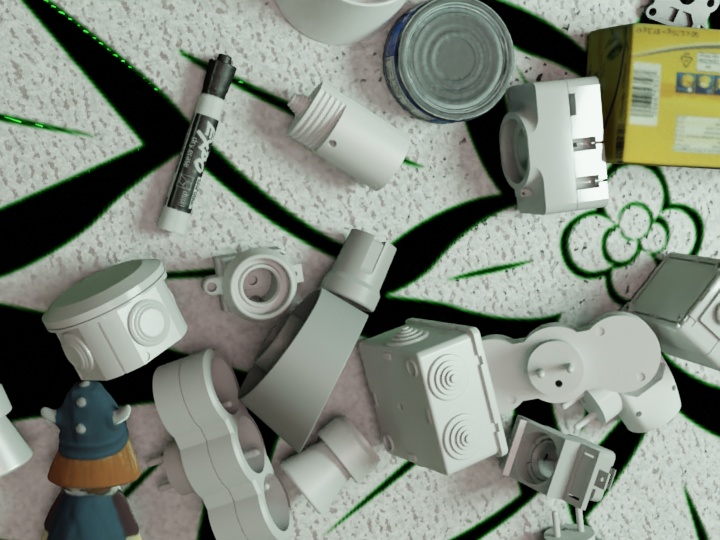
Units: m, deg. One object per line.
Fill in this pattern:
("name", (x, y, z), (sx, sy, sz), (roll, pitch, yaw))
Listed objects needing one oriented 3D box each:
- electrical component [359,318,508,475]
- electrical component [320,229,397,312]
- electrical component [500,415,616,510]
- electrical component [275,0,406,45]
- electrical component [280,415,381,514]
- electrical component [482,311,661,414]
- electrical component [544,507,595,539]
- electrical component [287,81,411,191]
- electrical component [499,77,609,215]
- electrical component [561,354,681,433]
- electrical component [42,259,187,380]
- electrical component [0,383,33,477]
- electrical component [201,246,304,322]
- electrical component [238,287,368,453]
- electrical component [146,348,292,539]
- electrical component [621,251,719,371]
("electrical component", (0.046, 0.083, 0.718), (0.048, 0.100, 0.099), (-19, 100, -25))
("electrical component", (0.000, 0.000, 0.728), (0.040, 0.040, 0.046), (27, 82, -16))
("electrical component", (0.143, 0.137, 0.765), (0.064, 0.081, 0.042), (19, 91, -38))
("electrical component", (-0.007, -0.205, 0.705), (0.099, 0.064, 0.099), (3, 82, -18))
("electrical component", (-0.020, 0.132, 0.733), (0.055, 0.045, 0.045), (-38, 103, -8))
("electrical component", (0.132, 0.064, 0.725), (0.138, 0.074, 0.052), (-12, 90, 11))
("electrical component", (0.155, 0.212, 0.787), (0.077, 0.044, 0.079), (-9, 98, -14))
("electrical component", (-0.012, -0.091, 0.713), (0.081, 0.043, 0.043), (31, 87, -16))
("electrical component", (0.133, -0.085, 0.748), (0.056, 0.050, 0.089), (-8, 97, -14))
("electrical component", (0.182, 0.085, 0.782), (0.079, 0.043, 0.077), (-34, 103, -9))
("electrical component", (-0.152, 0.030, 0.671), (0.080, 0.080, 0.051), (-27, 107, -11))
("electrical component", (-0.237, 0.100, 0.673), (0.045, 0.045, 0.055), (-23, 100, -11))
("electrical component", (-0.068, 0.008, 0.702), (0.066, 0.055, 0.048), (-10, 98, -14))
("electrical component", (-0.032, 0.063, 0.698), (0.064, 0.099, 0.099), (37, 86, -9))
("electrical component", (-0.105, 0.126, 0.708), (0.074, 0.052, 0.138), (-20, 101, 13))
("electrical component", (0.245, 0.031, 0.765), (0.061, 0.096, 0.061), (40, 85, -15))
